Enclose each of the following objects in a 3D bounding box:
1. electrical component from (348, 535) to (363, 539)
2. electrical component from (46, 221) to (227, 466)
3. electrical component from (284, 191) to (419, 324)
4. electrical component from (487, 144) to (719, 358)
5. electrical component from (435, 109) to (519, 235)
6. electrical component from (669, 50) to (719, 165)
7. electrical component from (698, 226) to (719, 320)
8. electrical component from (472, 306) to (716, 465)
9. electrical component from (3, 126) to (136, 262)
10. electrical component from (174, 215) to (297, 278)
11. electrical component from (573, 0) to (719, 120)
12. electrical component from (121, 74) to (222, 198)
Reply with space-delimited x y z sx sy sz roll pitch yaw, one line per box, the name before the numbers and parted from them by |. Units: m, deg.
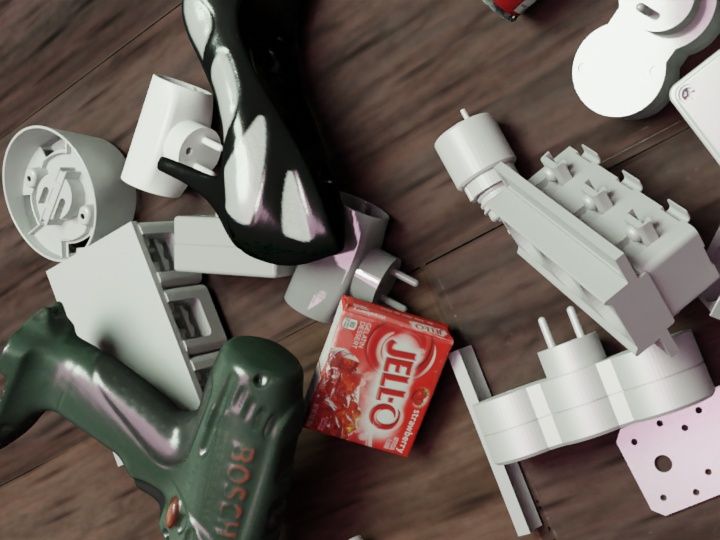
electrical component | 0.008 0.206 0.709 0.048 0.048 0.062 -40 68 25
electrical component | -0.148 0.050 0.768 0.089 0.062 0.150 -26 82 27
electrical component | 0.000 0.000 0.695 0.079 0.043 0.077 28 106 16
electrical component | 0.131 -0.016 0.583 0.063 0.078 0.121 -39 35 -1
electrical component | 0.077 -0.058 0.651 0.040 0.040 0.078 -33 79 26
electrical component | 0.238 -0.082 0.554 0.109 0.056 0.108 -39 76 25
electrical component | 0.215 0.010 0.565 0.064 0.081 0.042 21 107 -4
electrical component | 0.127 0.059 0.627 0.138 0.052 0.073 -24 83 28
electrical component | -0.217 -0.056 0.794 0.099 0.064 0.099 3 95 28
electrical component | -0.080 -0.036 0.732 0.083 0.047 0.075 4 95 28
electrical component | 0.165 -0.144 0.578 0.052 0.074 0.138 40 111 20
electrical component | -0.123 -0.087 0.745 0.079 0.043 0.077 28 104 37
